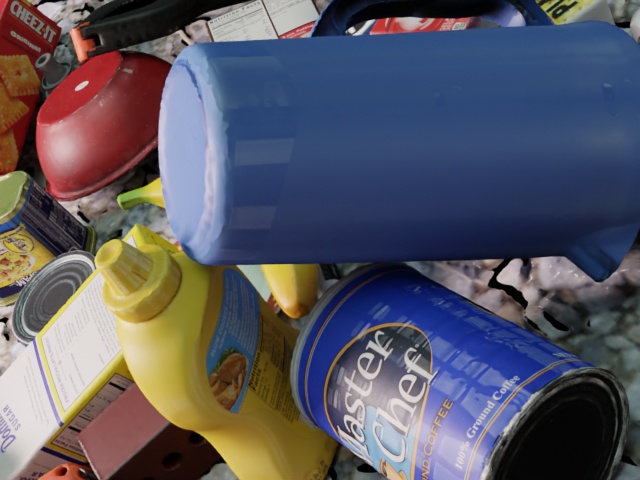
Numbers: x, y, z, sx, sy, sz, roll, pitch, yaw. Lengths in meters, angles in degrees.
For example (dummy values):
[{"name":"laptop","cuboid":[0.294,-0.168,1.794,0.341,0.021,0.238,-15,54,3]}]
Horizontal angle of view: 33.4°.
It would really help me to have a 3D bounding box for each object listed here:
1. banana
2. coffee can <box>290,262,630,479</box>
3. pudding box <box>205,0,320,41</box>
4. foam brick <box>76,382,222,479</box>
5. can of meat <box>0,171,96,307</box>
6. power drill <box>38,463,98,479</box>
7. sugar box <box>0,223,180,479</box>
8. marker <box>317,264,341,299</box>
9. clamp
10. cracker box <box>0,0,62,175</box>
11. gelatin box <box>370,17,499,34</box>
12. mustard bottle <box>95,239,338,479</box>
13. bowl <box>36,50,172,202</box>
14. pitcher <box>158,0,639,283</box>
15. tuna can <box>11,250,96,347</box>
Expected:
[{"name":"banana","cuboid":[-0.055,-0.008,0.716,0.198,0.037,0.069,28,67,42]},{"name":"coffee can","cuboid":[0.067,0.082,0.538,0.102,0.102,0.140,-50,43,-11]},{"name":"pudding box","cuboid":[-0.035,-0.148,0.841,0.090,0.039,0.113,-24,46,3]},{"name":"foam brick","cuboid":[-0.100,0.122,0.660,0.078,0.053,0.051,-43,42,-3]},{"name":"can of meat","cuboid":[-0.245,-0.001,0.846,0.102,0.084,0.057,-20,45,21]},{"name":"power drill","cuboid":[-0.157,0.235,0.603,0.184,0.057,0.188,-34,45,2]},{"name":"sugar box","cuboid":[-0.153,0.083,0.716,0.176,0.048,0.093,-48,40,12]},{"name":"marker","cuboid":[-0.005,0.001,0.716,0.020,0.020,0.121,-30,46,11]},{"name":"clamp","cuboid":[-0.120,-0.204,0.917,0.165,0.036,0.209,7,33,37]},{"name":"cracker box","cuboid":[-0.335,-0.109,0.997,0.164,0.072,0.213,-25,42,34]},{"name":"gelatin box","cuboid":[0.083,-0.154,0.681,0.073,0.030,0.089,12,63,40]},{"name":"mustard bottle","cuboid":[-0.056,0.061,0.577,0.058,0.191,0.096,-13,48,27]},{"name":"bowl","cuboid":[-0.184,-0.109,0.896,0.162,0.055,0.162,-27,34,20]},{"name":"pitcher","cuboid":[0.042,-0.058,0.560,0.242,0.145,0.149,-4,23,-22]},{"name":"tuna can","cuboid":[-0.188,0.051,0.798,0.086,0.033,0.086,-20,46,21]}]
